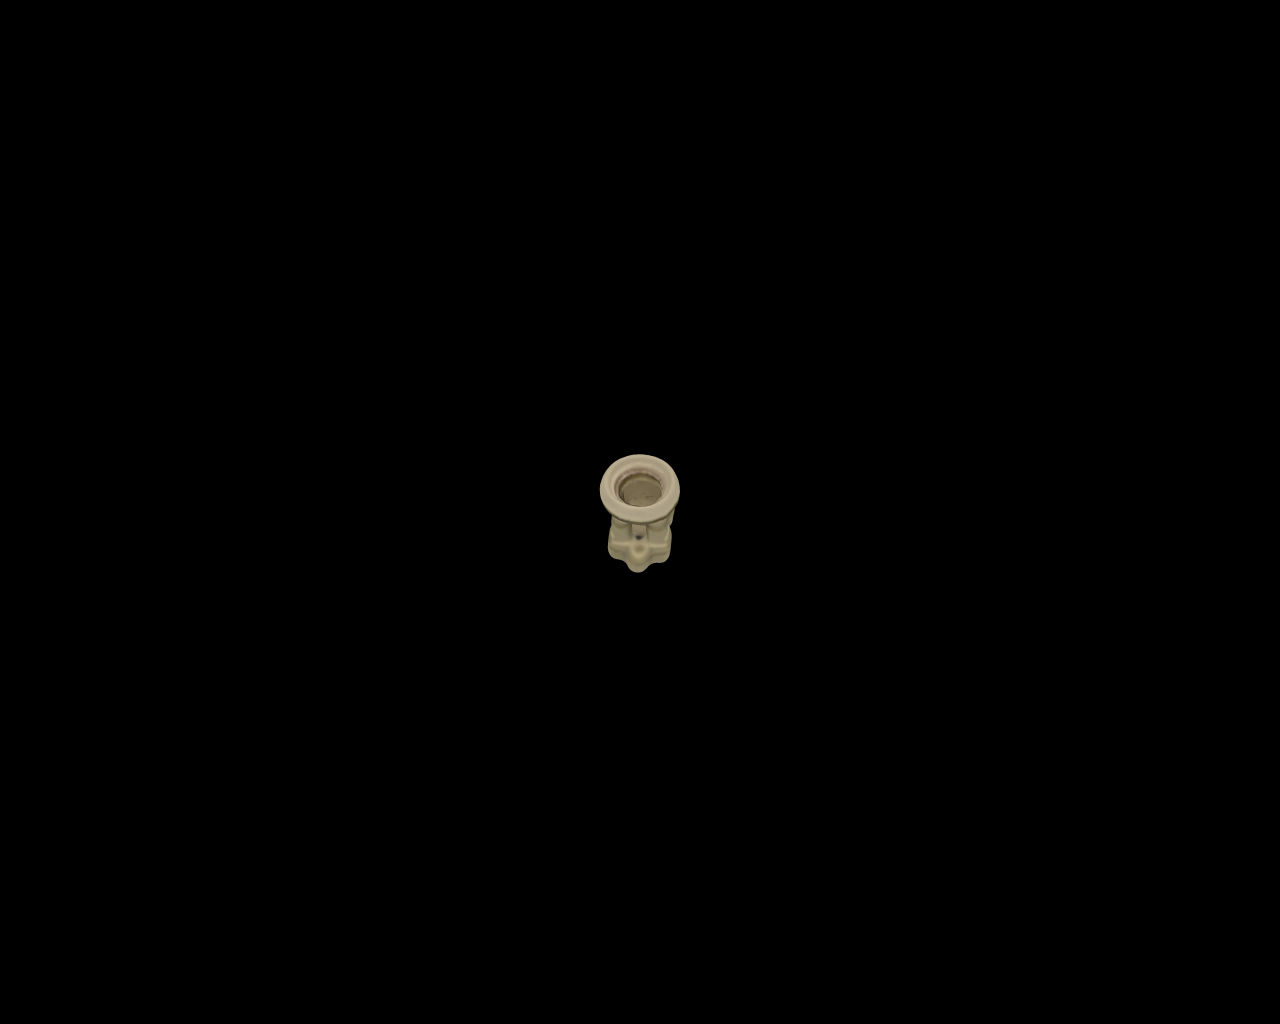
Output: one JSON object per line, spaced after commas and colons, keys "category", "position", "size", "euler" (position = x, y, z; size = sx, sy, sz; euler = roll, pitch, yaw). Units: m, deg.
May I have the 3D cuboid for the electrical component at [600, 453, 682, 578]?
{"category": "electrical component", "position": [0.001, -0.003, 0.650], "size": [0.048, 0.066, 0.055], "euler": [3, -36, 2]}
